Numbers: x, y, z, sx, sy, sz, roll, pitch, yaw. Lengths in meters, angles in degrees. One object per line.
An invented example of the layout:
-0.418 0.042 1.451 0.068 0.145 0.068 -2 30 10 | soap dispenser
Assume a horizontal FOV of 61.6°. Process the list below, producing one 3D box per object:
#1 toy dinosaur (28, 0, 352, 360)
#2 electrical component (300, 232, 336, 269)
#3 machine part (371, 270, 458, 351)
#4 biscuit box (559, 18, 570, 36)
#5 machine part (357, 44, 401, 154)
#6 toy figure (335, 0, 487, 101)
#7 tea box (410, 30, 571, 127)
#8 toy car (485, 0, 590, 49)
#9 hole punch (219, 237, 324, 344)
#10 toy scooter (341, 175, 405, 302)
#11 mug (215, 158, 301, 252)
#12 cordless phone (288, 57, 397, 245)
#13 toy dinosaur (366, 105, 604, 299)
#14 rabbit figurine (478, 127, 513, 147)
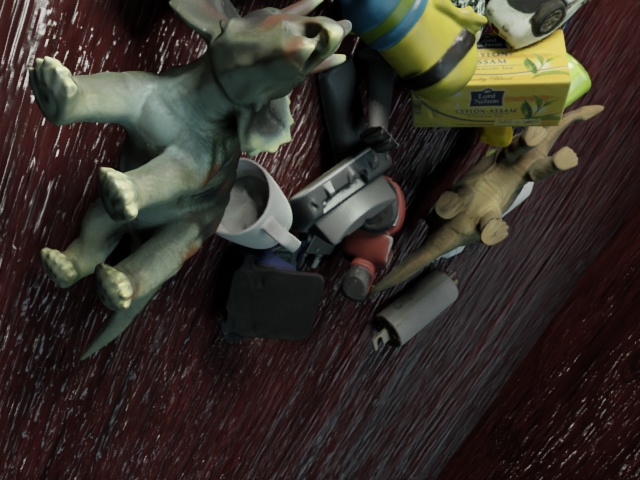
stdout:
-0.120 -0.048 0.447 0.192 0.131 0.404 -33 167 -41 | toy dinosaur
-0.002 -0.002 0.735 0.063 0.021 0.094 7 117 -53 | electrical component
0.190 0.133 1.058 0.243 0.079 0.079 -33 144 -24 | machine part
0.320 -0.350 0.739 0.063 0.059 0.202 -29 142 -31 | biscuit box
0.069 -0.166 0.591 0.084 0.039 0.139 19 72 -57 | machine part
0.080 -0.208 0.522 0.180 0.082 0.089 25 99 -33 | toy figure
0.194 -0.187 0.630 0.068 0.170 0.098 73 21 -53 | tea box
0.277 -0.288 0.593 0.202 0.073 0.056 -34 157 -1 | toy car
-0.066 0.057 0.675 0.116 0.092 0.142 6 126 -18 | hole punch
0.079 -0.007 0.776 0.135 0.075 0.183 -32 137 -68 | toy scooter
-0.061 -0.025 0.567 0.081 0.110 0.107 -57 161 -2 | mug
0.010 -0.101 0.615 0.146 0.089 0.184 -36 134 -21 | cordless phone
0.239 -0.050 0.846 0.471 0.105 0.198 -40 179 10 | toy dinosaur
0.246 -0.217 0.764 0.162 0.122 0.173 -67 160 8 | rabbit figurine
